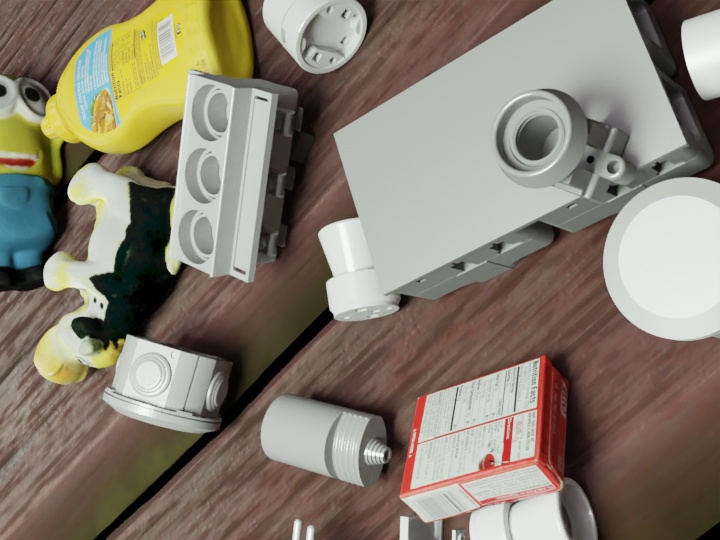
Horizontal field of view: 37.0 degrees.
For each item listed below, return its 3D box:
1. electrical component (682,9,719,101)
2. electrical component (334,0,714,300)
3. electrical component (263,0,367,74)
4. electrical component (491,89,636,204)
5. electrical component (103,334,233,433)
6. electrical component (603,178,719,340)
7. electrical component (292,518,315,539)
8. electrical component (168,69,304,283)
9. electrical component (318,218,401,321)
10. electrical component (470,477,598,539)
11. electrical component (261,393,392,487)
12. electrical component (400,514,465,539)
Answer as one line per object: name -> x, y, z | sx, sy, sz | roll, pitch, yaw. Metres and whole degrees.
electrical component -> 0.208, -0.117, 0.537 | 0.081, 0.043, 0.043 | -14, 75, 32
electrical component -> 0.088, -0.067, 0.603 | 0.186, 0.060, 0.105 | -27, 69, 29
electrical component -> -0.031, -0.164, 0.705 | 0.055, 0.055, 0.047 | -53, 55, 17
electrical component -> 0.095, -0.061, 0.524 | 0.066, 0.055, 0.048 | 25, 98, 35
electrical component -> -0.127, 0.077, 0.721 | 0.080, 0.080, 0.051 | 13, 85, 35
electrical component -> 0.169, -0.003, 0.543 | 0.080, 0.051, 0.080 | -6, 80, 34
electrical component -> -0.036, 0.185, 0.633 | 0.138, 0.052, 0.073 | -2, 81, 63
electrical component -> -0.081, -0.063, 0.704 | 0.079, 0.063, 0.121 | 22, 111, 37
electrical component -> 0.000, 0.000, 0.664 | 0.045, 0.045, 0.055 | -18, 74, 32
electrical component -> 0.093, 0.140, 0.579 | 0.055, 0.045, 0.045 | -24, 70, 31
electrical component -> -0.016, 0.105, 0.661 | 0.081, 0.043, 0.043 | 9, 88, 35
electrical component -> 0.045, 0.180, 0.608 | 0.064, 0.042, 0.081 | -2, 82, 34
